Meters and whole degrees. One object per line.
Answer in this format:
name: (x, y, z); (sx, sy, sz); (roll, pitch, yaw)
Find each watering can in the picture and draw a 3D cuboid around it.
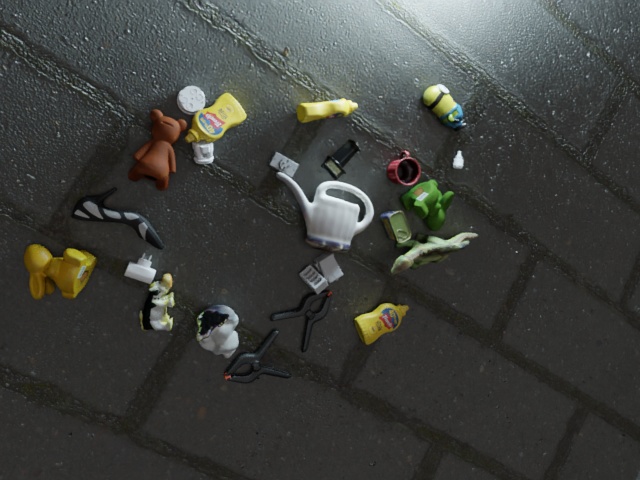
watering can: (0.005, -0.082, 1.626); (0.347, 0.104, 0.224); (13, 90, -20)

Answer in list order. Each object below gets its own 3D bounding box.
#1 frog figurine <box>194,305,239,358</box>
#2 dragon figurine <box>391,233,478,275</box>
frog figurine: (-0.300, 0.277, 1.559); (0.139, 0.124, 0.156); (-51, 144, -17)
dragon figurine: (0.403, 0.032, 1.702); (0.412, 0.242, 0.122); (-18, 96, -15)
